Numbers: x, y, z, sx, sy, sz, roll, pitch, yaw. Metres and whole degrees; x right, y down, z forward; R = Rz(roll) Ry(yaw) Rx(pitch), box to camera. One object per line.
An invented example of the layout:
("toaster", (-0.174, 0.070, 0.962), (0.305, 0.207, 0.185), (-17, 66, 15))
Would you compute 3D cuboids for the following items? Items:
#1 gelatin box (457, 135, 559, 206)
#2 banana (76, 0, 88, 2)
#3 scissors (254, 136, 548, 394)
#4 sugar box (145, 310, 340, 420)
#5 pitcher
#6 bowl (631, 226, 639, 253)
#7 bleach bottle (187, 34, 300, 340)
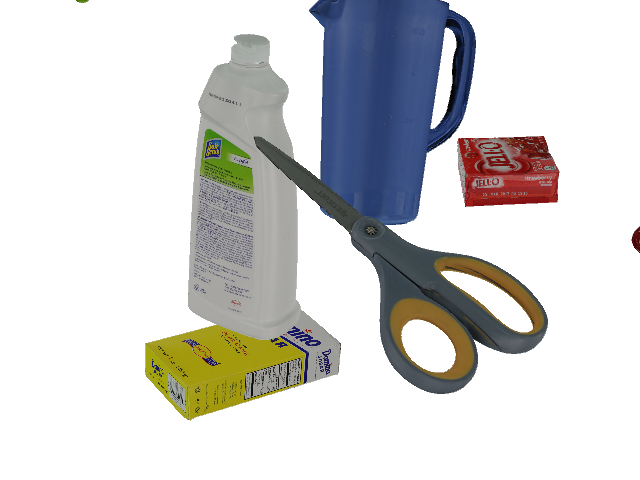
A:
("gelatin box", (0.151, -0.058, 0.866), (0.073, 0.030, 0.089), (-1, 24, 4))
("banana", (-0.239, -0.221, 0.765), (0.198, 0.069, 0.037), (15, -37, 16))
("scissors", (0.023, 0.013, 0.574), (0.202, 0.016, 0.096), (28, 52, 16))
("sugar box", (-0.077, 0.118, 1.071), (0.175, 0.048, 0.093), (-16, 33, -31))
("pitcher", (0.071, -0.143, 1.148), (0.149, 0.243, 0.144), (8, 10, 25))
("bowl", (0.404, 0.025, 1.103), (0.162, 0.055, 0.162), (-4, 22, 1))
("bleach bottle", (-0.059, -0.046, 0.903), (0.103, 0.251, 0.068), (18, 28, 25))
